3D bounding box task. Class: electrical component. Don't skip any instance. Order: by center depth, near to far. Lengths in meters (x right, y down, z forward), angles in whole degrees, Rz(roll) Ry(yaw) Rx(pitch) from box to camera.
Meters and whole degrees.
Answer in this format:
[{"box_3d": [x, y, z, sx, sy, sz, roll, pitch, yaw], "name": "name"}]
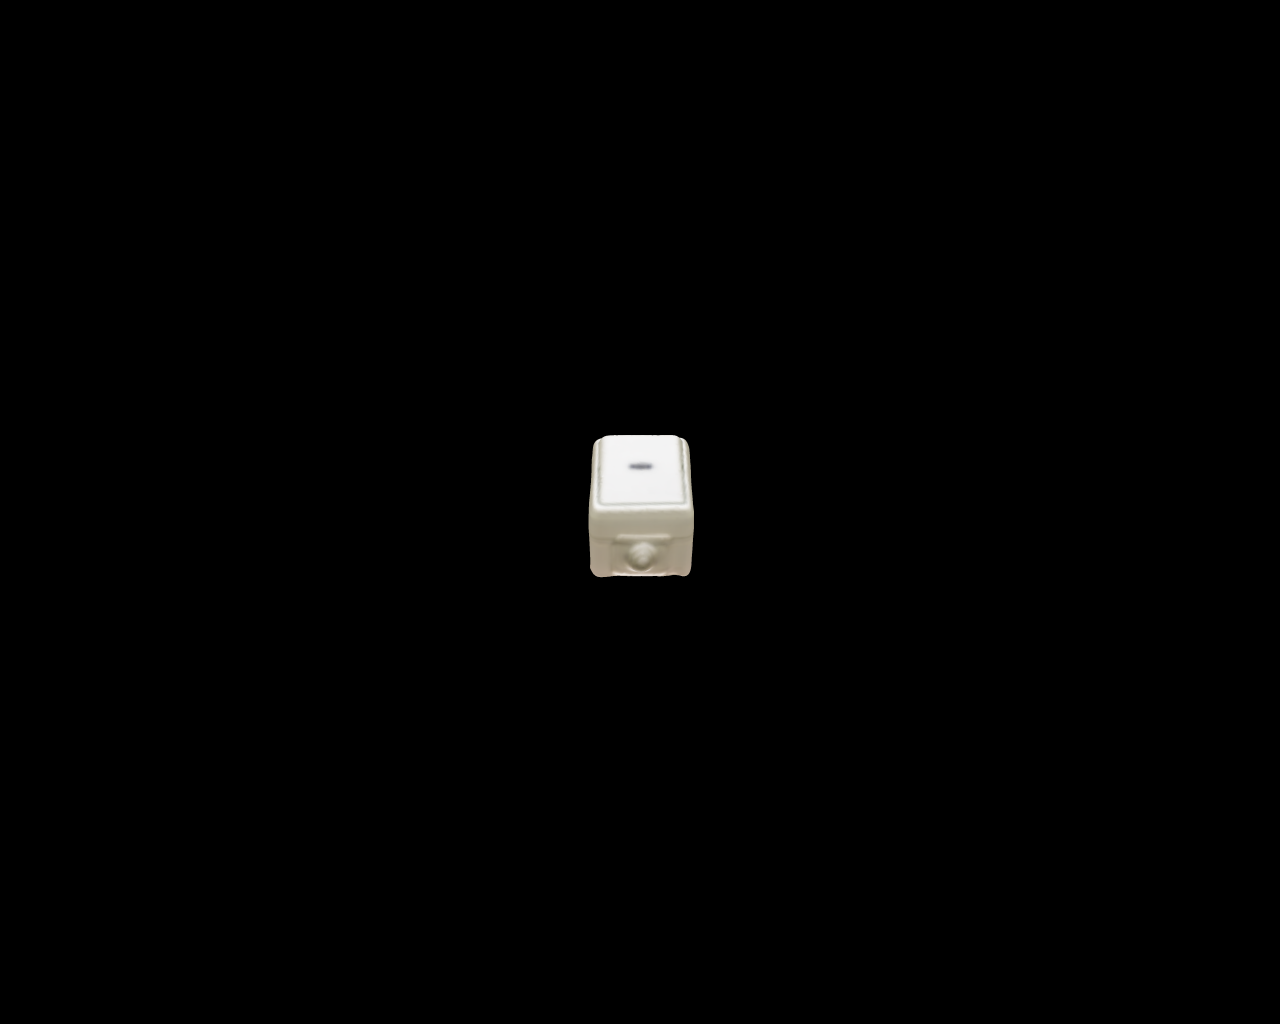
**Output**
[{"box_3d": [0.001, -0.003, 0.650, 0.062, 0.061, 0.096, 0, 37, 0], "name": "electrical component"}]
